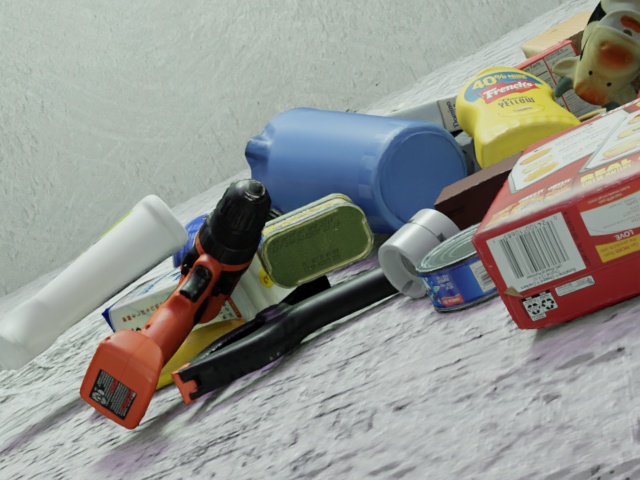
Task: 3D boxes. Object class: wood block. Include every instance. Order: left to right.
[{"bbox_3d":[0.302,-0.204,1.226,0.091,0.090,0.206,-28,9,9],"label":"wood block"}]

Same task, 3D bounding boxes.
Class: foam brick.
[{"bbox_3d":[0.139,-0.029,0.855,0.078,0.053,0.051,-25,10,24],"label":"foam brick"}]

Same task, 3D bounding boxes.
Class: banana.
[{"bbox_3d":[-0.158,0.119,0.999,0.198,0.037,0.069,-24,10,27],"label":"banana"}]

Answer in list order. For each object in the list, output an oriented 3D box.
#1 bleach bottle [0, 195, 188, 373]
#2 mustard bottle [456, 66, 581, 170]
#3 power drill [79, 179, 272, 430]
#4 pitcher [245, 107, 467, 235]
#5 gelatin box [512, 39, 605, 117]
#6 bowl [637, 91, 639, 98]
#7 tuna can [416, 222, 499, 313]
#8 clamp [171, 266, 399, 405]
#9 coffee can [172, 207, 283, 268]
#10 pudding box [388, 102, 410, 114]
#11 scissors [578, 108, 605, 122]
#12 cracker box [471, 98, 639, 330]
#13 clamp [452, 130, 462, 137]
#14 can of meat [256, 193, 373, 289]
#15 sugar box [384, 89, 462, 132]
[{"bbox_3d":[-0.258,0.057,1.126,0.250,0.068,0.103,-41,4,-23],"label":"bleach bottle"},{"bbox_3d":[0.183,-0.123,1.032,0.096,0.058,0.191,-11,29,0],"label":"mustard bottle"},{"bbox_3d":[-0.112,0.052,0.871,0.187,0.057,0.185,-53,-6,-42],"label":"power drill"},{"bbox_3d":[0.047,-0.066,1.087,0.149,0.145,0.243,-32,21,-23],"label":"pitcher"},{"bbox_3d":[0.245,-0.154,1.114,0.073,0.089,0.030,-28,9,4],"label":"gelatin box"},{"bbox_3d":[0.298,-0.110,0.812,0.162,0.055,0.162,-28,9,4],"label":"bowl"},{"bbox_3d":[0.111,0.015,0.752,0.086,0.034,0.086,-28,9,5],"label":"tuna can"},{"bbox_3d":[-0.024,0.068,0.867,0.209,0.036,0.165,-31,8,-35],"label":"clamp"},{"bbox_3d":[-0.096,0.015,1.177,0.102,0.103,0.140,-32,9,-21],"label":"coffee can"},{"bbox_3d":[0.103,-0.108,1.266,0.113,0.090,0.039,-45,-11,-45],"label":"pudding box"},{"bbox_3d":[0.292,-0.120,1.016,0.202,0.016,0.096,-19,15,49],"label":"scissors"},{"bbox_3d":[0.197,-0.035,0.649,0.164,0.072,0.213,-24,9,25],"label":"cracker box"},{"bbox_3d":[0.214,-0.152,1.363,0.171,0.039,0.120,-34,20,-26],"label":"clamp"},{"bbox_3d":[-0.006,0.001,0.948,0.102,0.057,0.084,-24,7,-3],"label":"can of meat"},{"bbox_3d":[0.169,-0.151,1.224,0.175,0.048,0.094,-24,8,-35],"label":"sugar box"}]
